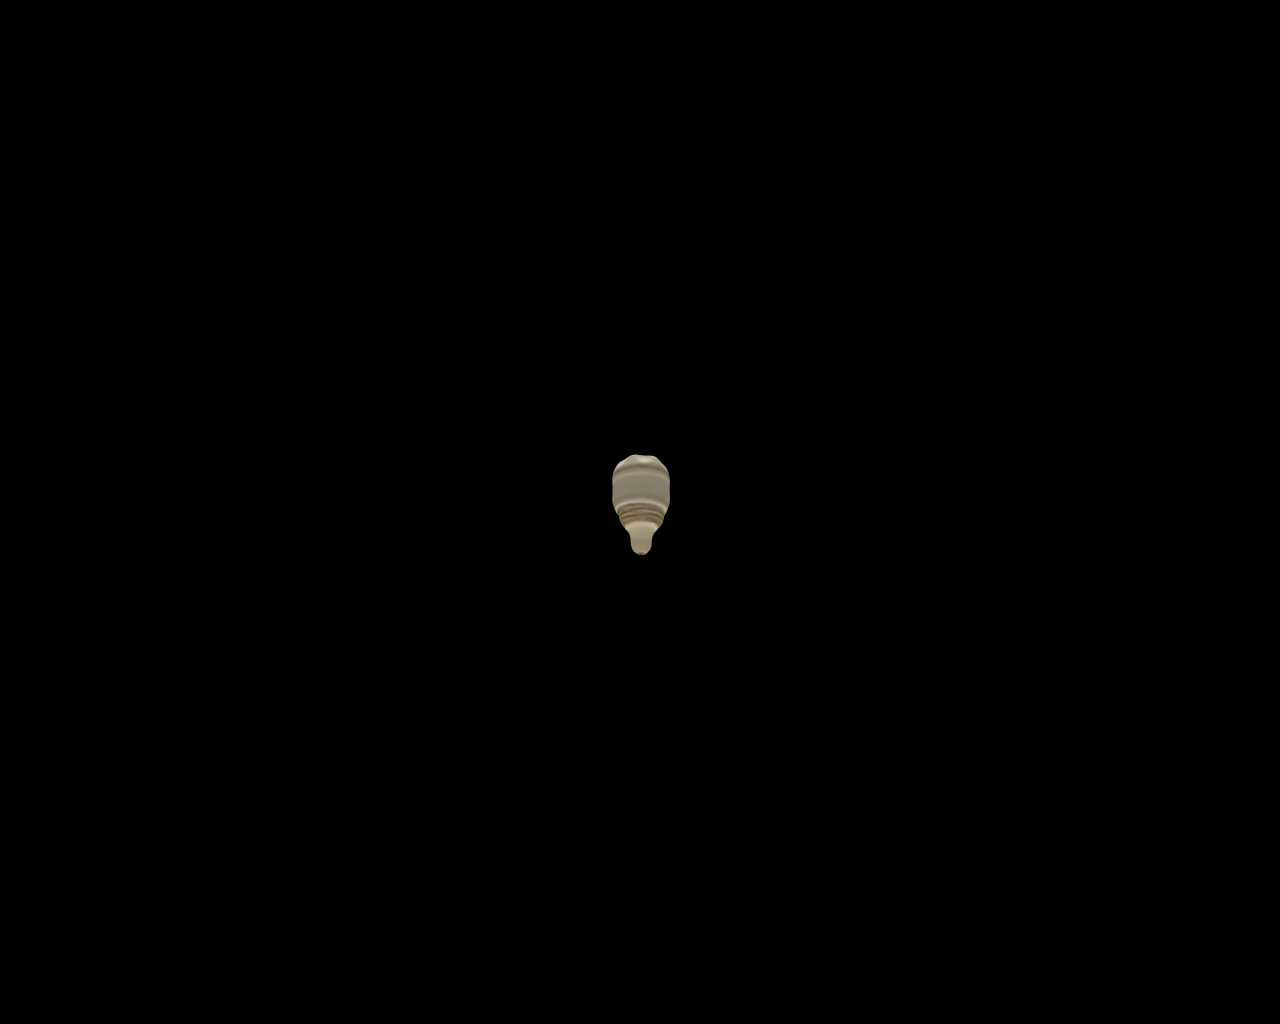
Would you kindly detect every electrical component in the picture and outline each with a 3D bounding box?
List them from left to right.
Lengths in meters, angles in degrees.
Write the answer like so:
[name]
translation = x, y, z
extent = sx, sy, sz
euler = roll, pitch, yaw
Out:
[electrical component]
translation = 0.001, -0.003, 0.650
extent = 0.035, 0.061, 0.035
euler = 0, -23, 0
